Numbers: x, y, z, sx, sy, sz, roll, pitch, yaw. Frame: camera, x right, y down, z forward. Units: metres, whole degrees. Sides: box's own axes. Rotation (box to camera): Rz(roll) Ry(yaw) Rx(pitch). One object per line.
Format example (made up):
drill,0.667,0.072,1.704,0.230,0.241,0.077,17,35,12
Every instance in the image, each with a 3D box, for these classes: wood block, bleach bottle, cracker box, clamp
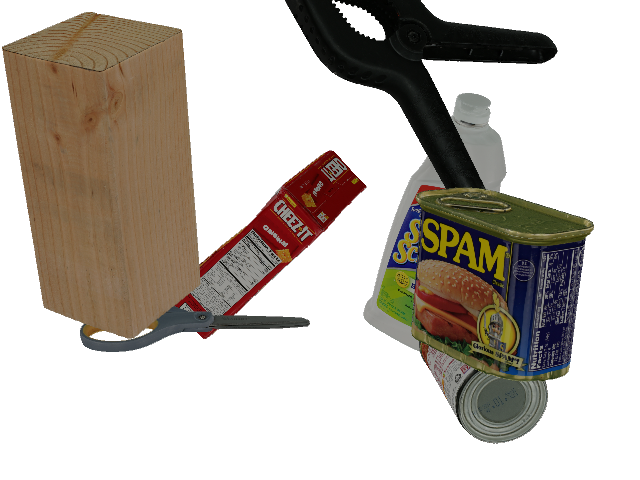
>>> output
wood block,-0.152,-0.046,0.768,0.090,0.206,0.090,16,34,27
bleach bottle,0.109,-0.019,0.980,0.103,0.251,0.067,28,37,28
cracker box,-0.062,0.001,1.245,0.214,0.072,0.164,-42,2,28
clamp,0.059,-0.123,0.739,0.210,0.164,0.036,27,-30,-10

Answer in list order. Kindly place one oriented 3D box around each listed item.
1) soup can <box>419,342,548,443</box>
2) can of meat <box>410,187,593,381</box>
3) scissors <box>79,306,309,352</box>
soup can,0.117,0.093,0.778,0.068,0.068,0.102,0,21,-10
can of meat,0.096,0.023,0.589,0.057,0.084,0.102,-8,19,-33
scissors,-0.119,0.064,0.975,0.201,0.016,0.096,-8,35,-15
